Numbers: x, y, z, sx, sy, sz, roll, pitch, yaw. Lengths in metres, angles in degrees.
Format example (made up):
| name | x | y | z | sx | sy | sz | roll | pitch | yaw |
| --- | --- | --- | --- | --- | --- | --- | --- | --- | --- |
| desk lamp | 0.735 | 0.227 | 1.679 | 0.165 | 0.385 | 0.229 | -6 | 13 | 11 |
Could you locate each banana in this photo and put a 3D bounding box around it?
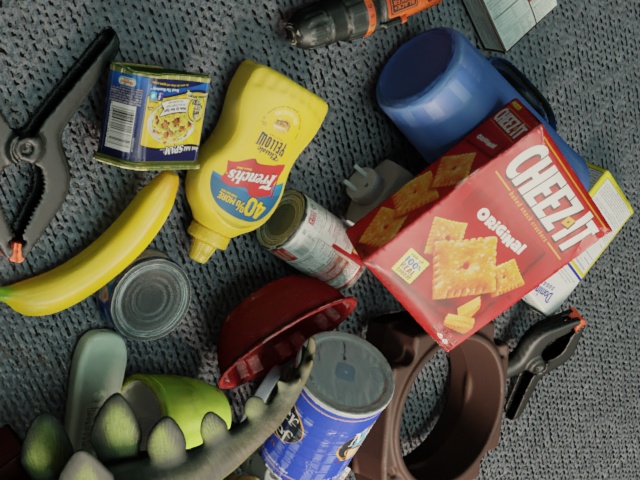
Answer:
| name | x | y | z | sx | sy | sz | roll | pitch | yaw |
| --- | --- | --- | --- | --- | --- | --- | --- | --- | --- |
| banana | -0.200 | 0.013 | 0.951 | 0.197 | 0.037 | 0.069 | -36 | 154 | -10 |

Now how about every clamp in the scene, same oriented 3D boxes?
| name | x | y | z | sx | sy | sz | roll | pitch | yaw |
| --- | --- | --- | --- | --- | --- | --- | --- | --- | --- |
| clamp | 0.264 | 0.156 | 1.326 | 0.171 | 0.039 | 0.120 | -38 | 138 | 10 |
| clamp | -0.243 | -0.086 | 0.896 | 0.164 | 0.036 | 0.210 | -11 | 113 | -34 |

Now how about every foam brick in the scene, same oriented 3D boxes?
| name | x | y | z | sx | sy | sz | roll | pitch | yaw |
| --- | --- | --- | --- | --- | --- | --- | --- | --- | --- |
| foam brick | -0.281 | 0.221 | 0.985 | 0.053 | 0.051 | 0.078 | -38 | 126 | -18 |

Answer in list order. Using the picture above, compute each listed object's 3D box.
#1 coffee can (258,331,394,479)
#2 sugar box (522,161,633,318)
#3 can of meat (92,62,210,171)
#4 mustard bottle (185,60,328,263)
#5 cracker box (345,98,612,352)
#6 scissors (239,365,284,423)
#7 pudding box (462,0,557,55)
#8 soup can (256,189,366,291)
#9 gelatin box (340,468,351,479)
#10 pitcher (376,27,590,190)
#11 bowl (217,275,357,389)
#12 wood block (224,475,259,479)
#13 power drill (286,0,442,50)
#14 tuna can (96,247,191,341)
| name | x | y | z | sx | sy | sz | roll | pitch | yaw |
| --- | --- | --- | --- | --- | --- | --- | --- | --- | --- |
| coffee can | 0.004 | 0.176 | 1.093 | 0.102 | 0.103 | 0.140 | -8 | 142 | -32 |
| sugar box | 0.302 | 0.001 | 1.306 | 0.176 | 0.048 | 0.093 | -49 | 129 | -5 |
| can of meat | -0.144 | -0.107 | 0.929 | 0.101 | 0.058 | 0.084 | -8 | 113 | -58 |
| mustard bottle | -0.074 | -0.066 | 1.008 | 0.096 | 0.058 | 0.191 | 26 | 93 | -40 |
| cracker box | 0.159 | -0.008 | 1.061 | 0.214 | 0.072 | 0.164 | -37 | 124 | 8 |
| scissors | -0.086 | 0.200 | 1.065 | 0.201 | 0.016 | 0.096 | -54 | 171 | -42 |
| pudding box | 0.195 | -0.268 | 1.127 | 0.090 | 0.039 | 0.113 | -43 | 125 | -13 |
| soup can | -0.007 | 0.001 | 1.076 | 0.102 | 0.069 | 0.068 | 35 | 87 | -38 |
| gelatin box | 0.011 | 0.236 | 1.208 | 0.073 | 0.030 | 0.089 | 39 | 84 | -40 |
| pitcher | 0.172 | -0.117 | 1.124 | 0.145 | 0.149 | 0.242 | -40 | 126 | 12 |
| bowl | -0.044 | 0.082 | 1.061 | 0.162 | 0.055 | 0.162 | -31 | 166 | -9 |
| wood block | -0.136 | 0.335 | 1.076 | 0.205 | 0.090 | 0.091 | -34 | 96 | -28 |
| power drill | 0.035 | -0.284 | 0.999 | 0.184 | 0.057 | 0.187 | -27 | 124 | -28 |
| tuna can | -0.165 | 0.052 | 1.008 | 0.086 | 0.034 | 0.086 | -13 | 116 | -30 |
